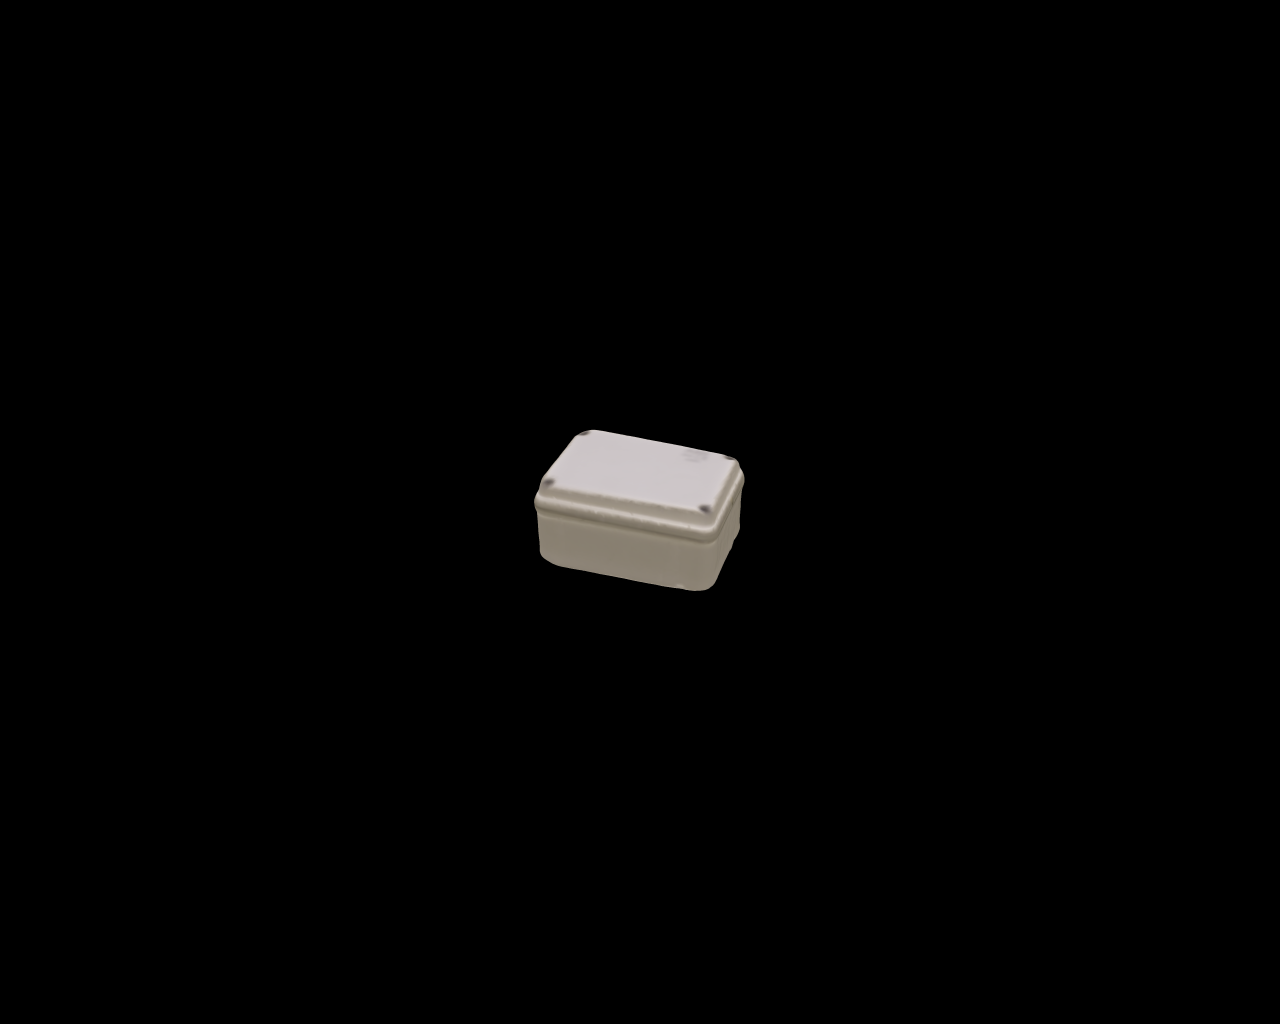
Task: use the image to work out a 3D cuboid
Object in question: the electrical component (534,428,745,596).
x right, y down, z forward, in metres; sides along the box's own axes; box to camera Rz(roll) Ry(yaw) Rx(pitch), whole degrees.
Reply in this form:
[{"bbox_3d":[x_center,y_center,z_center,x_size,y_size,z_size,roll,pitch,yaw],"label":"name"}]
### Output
[{"bbox_3d":[0.001,-0.003,0.650,0.113,0.057,0.078,11,36,16],"label":"electrical component"}]
